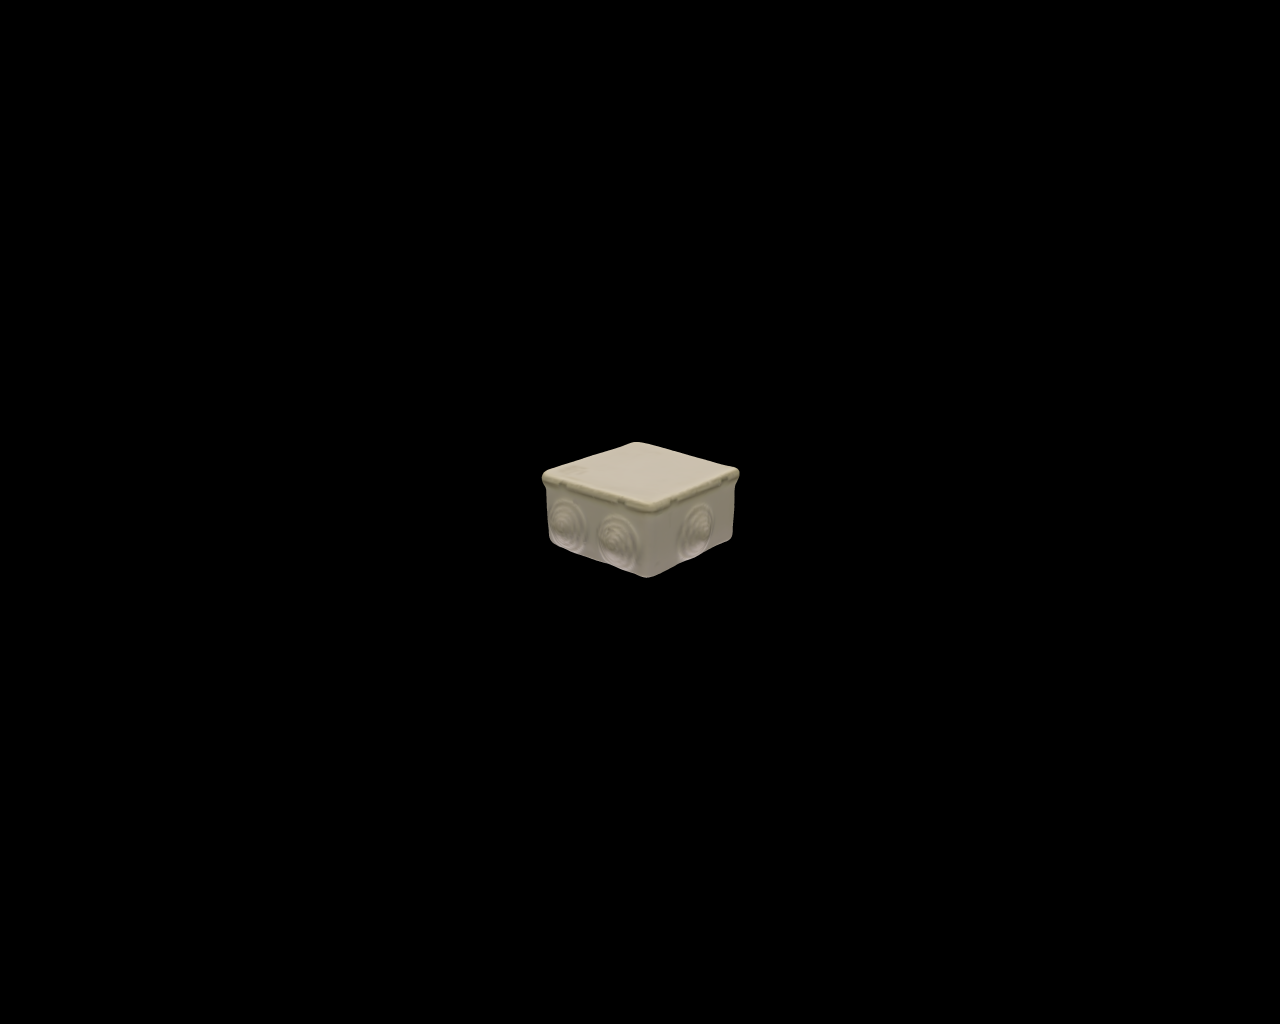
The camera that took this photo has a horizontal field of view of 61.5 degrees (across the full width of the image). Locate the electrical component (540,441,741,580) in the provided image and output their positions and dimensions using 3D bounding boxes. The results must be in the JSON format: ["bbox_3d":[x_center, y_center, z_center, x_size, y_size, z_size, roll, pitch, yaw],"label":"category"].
[{"bbox_3d":[0.001,-0.003,0.650,0.100,0.048,0.100,17,27,38],"label":"electrical component"}]
